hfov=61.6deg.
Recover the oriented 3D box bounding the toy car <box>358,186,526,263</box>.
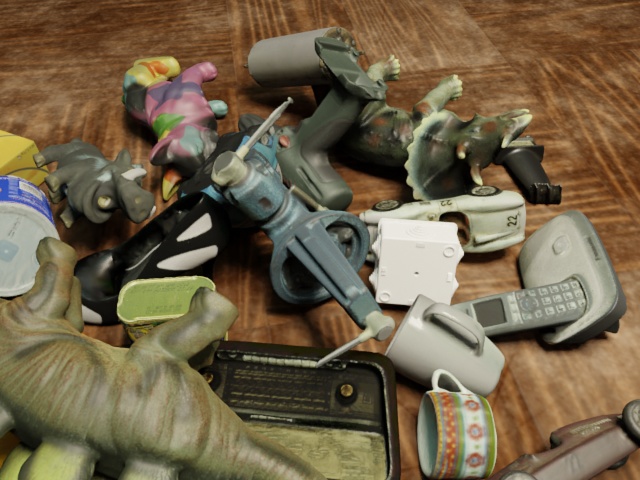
[{"bbox_3d":[0.143,-0.016,0.644,0.202,0.073,0.056,-9,27,4],"label":"toy car"}]

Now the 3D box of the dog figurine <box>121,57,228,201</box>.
[{"bbox_3d":[-0.222,-0.163,0.781,0.192,0.108,0.219,6,50,4],"label":"dog figurine"}]

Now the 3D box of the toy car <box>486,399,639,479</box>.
[{"bbox_3d":[0.212,0.192,0.462,0.202,0.089,0.053,-22,54,-17],"label":"toy car"}]

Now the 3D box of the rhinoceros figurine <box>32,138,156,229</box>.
[{"bbox_3d":[-0.268,-0.066,0.648,0.112,0.073,0.191,-28,40,-32],"label":"rhinoceros figurine"}]

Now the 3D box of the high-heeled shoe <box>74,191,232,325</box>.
[{"bbox_3d":[-0.220,0.015,0.589,0.249,0.145,0.086,-7,47,-8],"label":"high-heeled shoe"}]

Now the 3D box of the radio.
[{"bbox_3d":[-0.042,0.167,0.497,0.230,0.073,0.131,5,48,4],"label":"radio"}]

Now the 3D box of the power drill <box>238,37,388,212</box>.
[{"bbox_3d":[-0.017,-0.159,0.714,0.086,0.207,0.232,-3,49,-49],"label":"power drill"}]

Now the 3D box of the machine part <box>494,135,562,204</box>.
[{"bbox_3d":[0.298,-0.105,0.770,0.084,0.039,0.139,-2,45,-13],"label":"machine part"}]

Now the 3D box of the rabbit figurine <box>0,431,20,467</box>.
[{"bbox_3d":[-0.266,0.192,0.453,0.173,0.121,0.162,-1,37,-26],"label":"rabbit figurine"}]

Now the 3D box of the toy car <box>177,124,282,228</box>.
[{"bbox_3d":[-0.102,-0.069,0.693,0.109,0.102,0.161,-6,45,42],"label":"toy car"}]

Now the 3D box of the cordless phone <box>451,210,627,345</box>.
[{"bbox_3d":[0.228,0.053,0.607,0.184,0.088,0.147,-13,46,14],"label":"cordless phone"}]

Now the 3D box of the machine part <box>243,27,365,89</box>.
[{"bbox_3d":[-0.029,-0.268,0.802,0.243,0.079,0.079,12,43,47],"label":"machine part"}]

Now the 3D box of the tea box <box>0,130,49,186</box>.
[{"bbox_3d":[-0.469,-0.073,0.723,0.098,0.068,0.170,17,49,16],"label":"tea box"}]

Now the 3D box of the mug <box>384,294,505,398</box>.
[{"bbox_3d":[0.131,0.107,0.536,0.107,0.109,0.081,30,47,7],"label":"mug"}]

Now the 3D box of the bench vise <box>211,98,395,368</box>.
[{"bbox_3d":[-0.010,0.005,0.544,0.129,0.223,0.241,-35,47,-6],"label":"bench vise"}]

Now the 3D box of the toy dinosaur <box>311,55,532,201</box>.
[{"bbox_3d":[0.093,-0.163,0.776,0.405,0.131,0.192,19,51,28],"label":"toy dinosaur"}]

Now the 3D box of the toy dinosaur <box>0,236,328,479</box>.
[{"bbox_3d":[-0.144,0.132,0.417,0.472,0.105,0.198,18,53,9],"label":"toy dinosaur"}]
